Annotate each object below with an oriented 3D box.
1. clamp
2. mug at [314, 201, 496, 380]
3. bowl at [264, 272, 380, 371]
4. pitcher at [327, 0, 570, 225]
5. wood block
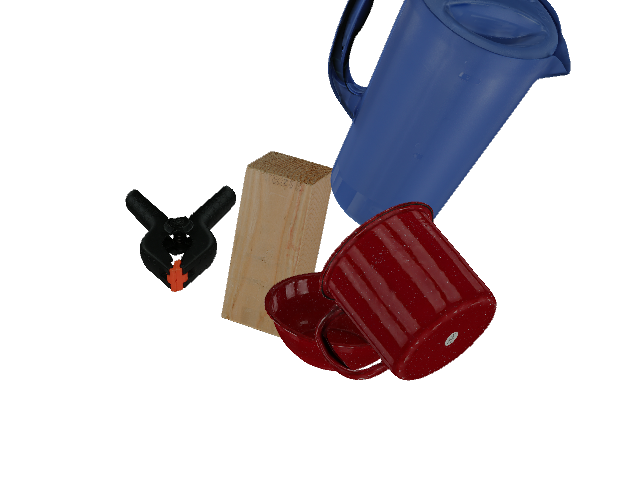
[{"bbox_3d":[-0.140,-0.009,1.128,0.120,0.039,0.171,-12,38,-7],"label":"clamp"},{"bbox_3d":[0.050,0.043,0.691,0.117,0.081,0.093,-39,-26,1],"label":"mug"},{"bbox_3d":[0.018,0.095,1.158,0.162,0.055,0.162,5,26,-3],"label":"bowl"},{"bbox_3d":[0.088,-0.122,0.935,0.144,0.149,0.243,-8,-36,-32],"label":"pitcher"},{"bbox_3d":[-0.055,0.003,1.353,0.090,0.206,0.090,17,22,14],"label":"wood block"}]
